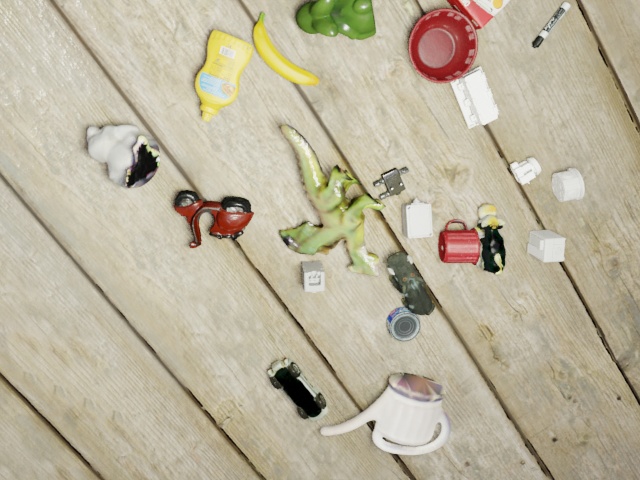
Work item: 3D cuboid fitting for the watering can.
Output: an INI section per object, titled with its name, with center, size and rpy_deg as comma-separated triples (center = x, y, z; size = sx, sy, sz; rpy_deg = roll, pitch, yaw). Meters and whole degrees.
[watering can]
center = 0.189, 0.455, 1.348
size = 0.347, 0.105, 0.222
rpy_deg = 12, 101, -10

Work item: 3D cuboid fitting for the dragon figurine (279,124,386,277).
[dragon figurine]
center = 0.004, -0.061, 1.214
size = 0.408, 0.124, 0.240
rpy_deg = 39, 105, -12

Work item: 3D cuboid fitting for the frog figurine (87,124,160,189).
[frog figurine]
center = -0.441, -0.191, 1.144
size = 0.160, 0.124, 0.135
rpy_deg = 21, 114, 25
